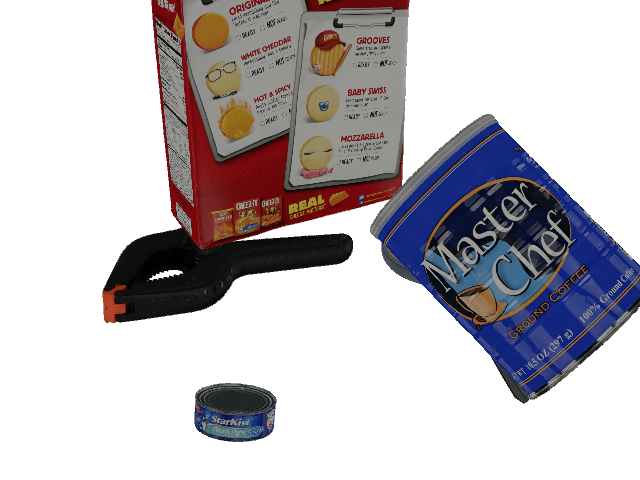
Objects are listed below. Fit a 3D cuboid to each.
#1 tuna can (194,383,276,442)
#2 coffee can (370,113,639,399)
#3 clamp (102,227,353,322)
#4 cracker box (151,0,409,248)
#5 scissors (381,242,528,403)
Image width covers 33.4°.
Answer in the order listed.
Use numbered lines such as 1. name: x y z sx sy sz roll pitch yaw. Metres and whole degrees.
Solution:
1. tuna can: -0.090 0.181 1.124 0.086 0.034 0.086 5 12 -1
2. coffee can: 0.114 0.009 0.640 0.102 0.140 0.103 -42 -9 -8
3. clamp: -0.100 0.007 0.877 0.209 0.036 0.165 -25 41 -36
4. cracker box: -0.026 -0.117 0.723 0.164 0.214 0.072 -15 33 -23
5. scissors: 0.100 0.046 0.841 0.096 0.201 0.016 -3 -44 1
